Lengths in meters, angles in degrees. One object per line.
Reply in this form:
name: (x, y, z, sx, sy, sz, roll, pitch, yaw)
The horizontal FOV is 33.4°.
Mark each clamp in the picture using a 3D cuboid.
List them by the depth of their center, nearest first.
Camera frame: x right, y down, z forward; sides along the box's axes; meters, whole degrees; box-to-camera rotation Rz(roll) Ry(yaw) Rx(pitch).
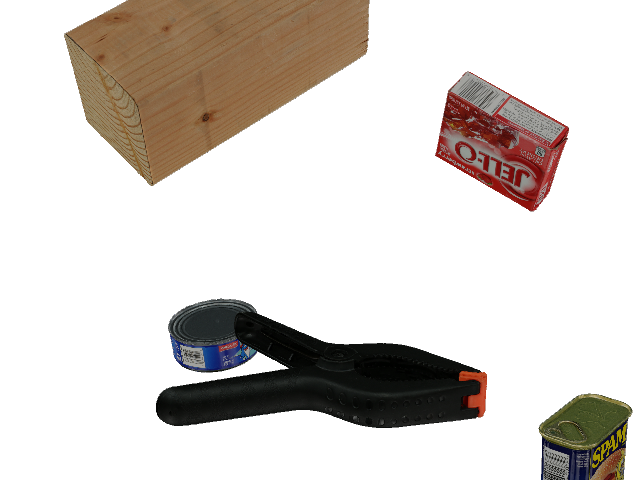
clamp: (0.009, 0.090, 0.738, 0.210, 0.036, 0.164, 3, 18, 8)

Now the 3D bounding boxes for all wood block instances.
wood block: (-0.069, -0.144, 0.784, 0.205, 0.090, 0.091, -35, -29, -22)

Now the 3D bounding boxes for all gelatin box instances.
gelatin box: (0.130, -0.070, 0.774, 0.089, 0.030, 0.073, 34, -29, 19)

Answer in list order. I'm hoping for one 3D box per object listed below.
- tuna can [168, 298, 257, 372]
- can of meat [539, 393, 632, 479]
tuna can: (-0.100, 0.090, 1.018, 0.086, 0.034, 0.086, -5, 25, 2)
can of meat: (0.248, 0.204, 1.004, 0.058, 0.084, 0.101, 14, 25, 38)
